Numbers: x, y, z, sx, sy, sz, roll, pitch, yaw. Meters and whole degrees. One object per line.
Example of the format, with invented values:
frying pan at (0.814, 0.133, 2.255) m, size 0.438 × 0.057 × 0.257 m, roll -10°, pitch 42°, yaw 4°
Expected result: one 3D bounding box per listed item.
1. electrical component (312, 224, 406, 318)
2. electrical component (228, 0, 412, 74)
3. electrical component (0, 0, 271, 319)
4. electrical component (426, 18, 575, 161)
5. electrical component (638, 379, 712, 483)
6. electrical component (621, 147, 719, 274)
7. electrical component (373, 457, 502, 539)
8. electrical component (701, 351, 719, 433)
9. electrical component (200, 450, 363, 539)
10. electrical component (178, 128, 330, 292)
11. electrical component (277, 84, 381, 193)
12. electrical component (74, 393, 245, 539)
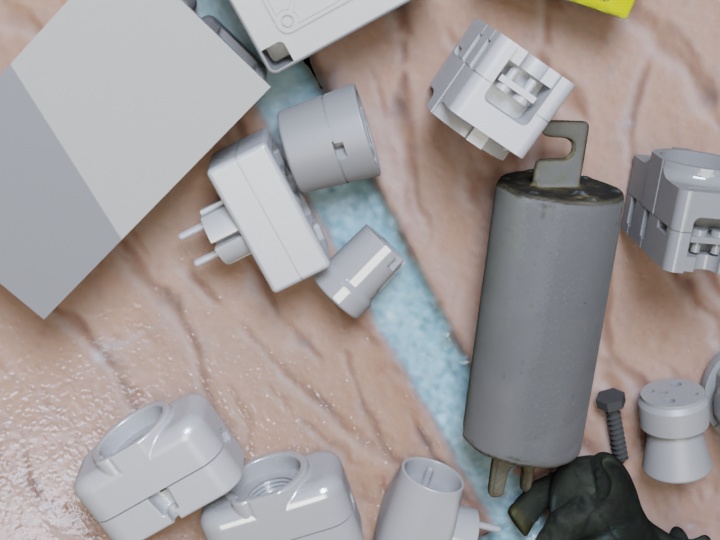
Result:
electrical component at (0.000, 0.000, 0.657) m, size 0.040 × 0.040 × 0.046 m, roll 43°, pitch 96°, yaw -16°
electrical component at (-0.028, -0.180, 0.584) m, size 0.109 × 0.056 × 0.108 m, roll -28°, pitch 108°, yaw 6°
electrical component at (-0.153, -0.079, 0.608) m, size 0.186 × 0.060 × 0.105 m, roll -44°, pitch 106°, yaw 11°
electrical component at (0.075, -0.100, 0.601) m, size 0.050 × 0.089 × 0.055 m, roll 32°, pitch 104°, yaw -13°
electrical component at (0.206, 0.105, 0.703) m, size 0.045 × 0.045 × 0.055 m, roll -9°, pitch 109°, yaw -1°
electrical component at (0.193, -0.038, 0.630) m, size 0.050 × 0.089 × 0.055 m, roll 5°, pitch 109°, yaw -5°
electrical component at (0.054, 0.172, 0.716) m, size 0.079 × 0.044 × 0.077 m, roll 15°, pitch 108°, yaw -9°
electrical component at (0.267, 0.084, 0.697) m, size 0.080 × 0.051 × 0.080 m, roll -1°, pitch 109°, yaw -3°
electrical component at (-0.052, 0.158, 0.699) m, size 0.095 × 0.053 × 0.059 m, roll -17°, pitch 109°, yaw 2°
electrical component at (-0.070, -0.027, 0.638) m, size 0.076 × 0.047 × 0.083 m, roll -26°, pitch 109°, yaw 5°
electrical component at (-0.018, -0.075, 0.623) m, size 0.047 × 0.055 × 0.055 m, roll -16°, pitch 109°, yaw 6°
electrical component at (-0.129, 0.123, 0.682) m, size 0.095 × 0.053 × 0.059 m, roll -30°, pitch 108°, yaw 6°
